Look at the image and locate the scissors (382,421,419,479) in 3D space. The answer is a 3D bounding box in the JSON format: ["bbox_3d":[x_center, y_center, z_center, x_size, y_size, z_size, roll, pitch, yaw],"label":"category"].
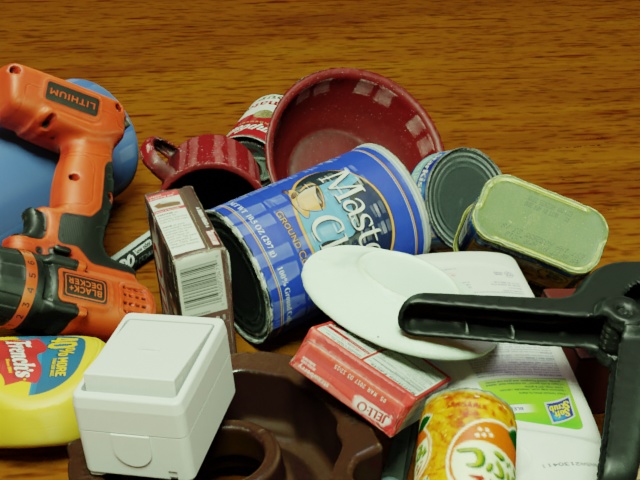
[{"bbox_3d":[0.054,0.161,0.617,0.096,0.016,0.201,19,35,25],"label":"scissors"}]

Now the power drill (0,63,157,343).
[{"bbox_3d":[-0.198,-0.025,0.734,0.184,0.057,0.187,19,56,-42],"label":"power drill"}]

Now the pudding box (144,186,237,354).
[{"bbox_3d":[-0.087,0.033,0.723,0.039,0.113,0.090,-12,34,-17],"label":"pudding box"}]

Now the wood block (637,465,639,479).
[{"bbox_3d":[0.240,0.123,0.623,0.091,0.090,0.205,16,33,21],"label":"wood block"}]

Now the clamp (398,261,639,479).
[{"bbox_3d":[0.160,0.051,0.611,0.209,0.036,0.165,-24,45,-36],"label":"clamp"}]

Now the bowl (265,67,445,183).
[{"bbox_3d":[0.023,-0.060,0.892,0.161,0.162,0.055,-13,-9,-24],"label":"bowl"}]

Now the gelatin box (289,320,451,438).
[{"bbox_3d":[0.031,0.078,0.630,0.073,0.030,0.089,34,13,16],"label":"gelatin box"}]

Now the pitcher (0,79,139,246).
[{"bbox_3d":[-0.245,-0.037,0.825,0.145,0.149,0.242,-12,16,37],"label":"pitcher"}]

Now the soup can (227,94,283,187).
[{"bbox_3d":[-0.050,-0.083,0.958,0.068,0.068,0.102,10,31,12],"label":"soup can"}]

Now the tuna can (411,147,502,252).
[{"bbox_3d":[0.110,-0.031,0.866,0.086,0.086,0.034,-20,7,-32],"label":"tuna can"}]

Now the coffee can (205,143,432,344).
[{"bbox_3d":[-0.005,0.001,0.775,0.140,0.103,0.103,-24,40,-25],"label":"coffee can"}]

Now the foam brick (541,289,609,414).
[{"bbox_3d":[0.184,0.075,0.732,0.053,0.051,0.078,0,33,-9],"label":"foam brick"}]

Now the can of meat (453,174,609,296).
[{"bbox_3d":[0.156,-0.002,0.797,0.102,0.084,0.057,22,77,5],"label":"can of meat"}]

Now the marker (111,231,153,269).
[{"bbox_3d":[-0.160,0.023,0.824,0.020,0.020,0.120,19,35,25],"label":"marker"}]

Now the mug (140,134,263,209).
[{"bbox_3d":[-0.096,-0.041,0.854,0.117,0.093,0.081,36,18,-21],"label":"mug"}]

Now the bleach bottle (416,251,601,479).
[{"bbox_3d":[0.114,0.103,0.674,0.102,0.068,0.251,-4,34,-7],"label":"bleach bottle"}]

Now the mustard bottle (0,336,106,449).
[{"bbox_3d":[-0.188,0.094,0.668,0.191,0.058,0.096,0,19,-6],"label":"mustard bottle"}]
